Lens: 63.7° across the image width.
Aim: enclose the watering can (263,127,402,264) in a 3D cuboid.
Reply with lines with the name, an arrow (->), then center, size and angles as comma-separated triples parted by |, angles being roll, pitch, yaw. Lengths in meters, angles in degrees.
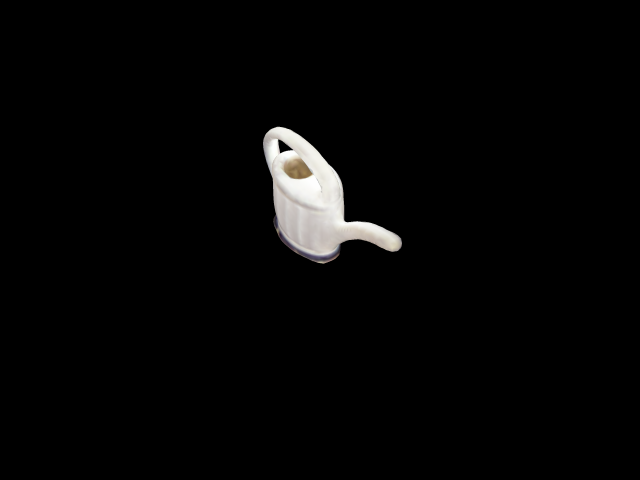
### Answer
watering can -> 0.003, -0.043, 0.850 | 0.105, 0.219, 0.353 | -27, 54, -21
